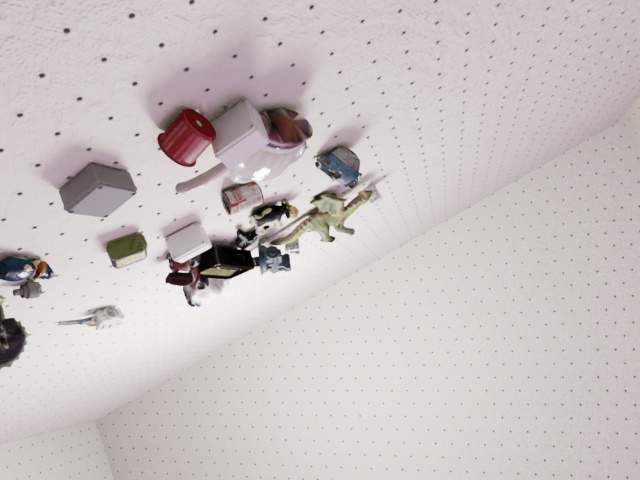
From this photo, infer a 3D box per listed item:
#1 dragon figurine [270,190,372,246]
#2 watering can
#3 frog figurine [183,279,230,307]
[{"bbox_3d":[0.006,-0.095,1.888,0.412,0.125,0.237,-17,-36,-11],"label":"dragon figurine"},{"bbox_3d":[-0.154,-0.197,1.198,0.351,0.105,0.220,-22,-17,-40],"label":"watering can"},{"bbox_3d":[-0.424,0.168,1.913,0.124,0.160,0.135,48,-2,31],"label":"frog figurine"}]
